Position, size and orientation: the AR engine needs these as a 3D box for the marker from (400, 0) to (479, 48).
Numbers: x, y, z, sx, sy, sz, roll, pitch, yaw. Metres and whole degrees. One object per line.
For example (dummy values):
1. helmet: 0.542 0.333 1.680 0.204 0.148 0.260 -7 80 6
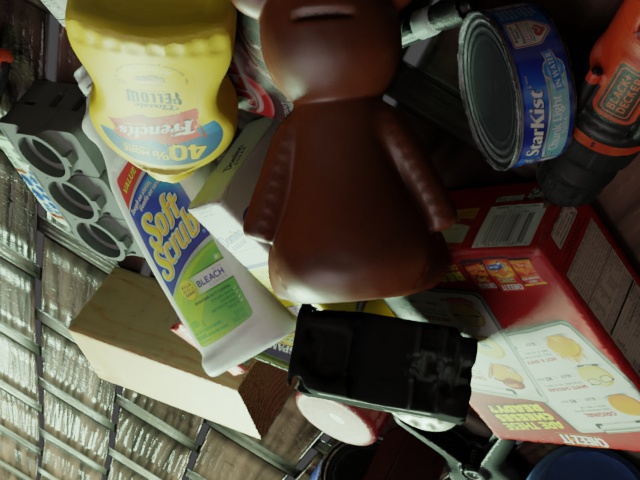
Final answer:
1. marker: 0.045 -0.121 0.625 0.121 0.020 0.020 -11 129 50

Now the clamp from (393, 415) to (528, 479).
1. clamp: 0.137 0.199 0.992 0.120 0.039 0.171 15 146 29

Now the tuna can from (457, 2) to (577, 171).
1. tuna can: 0.103 -0.082 0.566 0.033 0.086 0.086 -13 147 -9

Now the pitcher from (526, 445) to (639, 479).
1. pitcher: 0.226 0.280 0.959 0.145 0.149 0.243 38 150 21

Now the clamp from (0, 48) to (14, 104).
1. clamp: -0.301 -0.099 0.912 0.036 0.164 0.210 11 136 -25

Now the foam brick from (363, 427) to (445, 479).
1. foam brick: 0.082 0.230 1.050 0.053 0.078 0.051 39 148 -12

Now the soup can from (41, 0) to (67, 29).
1. soup can: -0.153 -0.175 0.682 0.069 0.068 0.102 -3 135 45

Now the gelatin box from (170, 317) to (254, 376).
1. gelatin box: -0.077 0.064 0.941 0.073 0.089 0.030 39 149 -11

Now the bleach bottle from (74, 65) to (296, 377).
1. bleach bottle: -0.111 -0.024 0.816 0.103 0.068 0.251 -32 93 36

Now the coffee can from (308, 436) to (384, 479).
1. coffee can: 0.034 0.276 1.137 0.103 0.102 0.140 30 150 4

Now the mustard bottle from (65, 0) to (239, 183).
1. mustard bottle: -0.101 -0.092 0.681 0.096 0.058 0.192 3 153 -2

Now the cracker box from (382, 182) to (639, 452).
1. cracker box: 0.147 0.056 0.741 0.164 0.072 0.213 -5 135 48

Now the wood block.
1. wood block: -0.131 0.109 1.059 0.206 0.090 0.091 15 146 28

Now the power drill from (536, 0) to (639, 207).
1. power drill: 0.214 -0.042 0.546 0.188 0.057 0.184 28 150 8

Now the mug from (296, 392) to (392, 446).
1. mug: 0.032 0.133 0.949 0.093 0.081 0.117 19 148 22

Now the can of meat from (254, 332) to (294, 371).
1. can of meat: -0.019 0.057 0.879 0.102 0.057 0.084 19 116 18

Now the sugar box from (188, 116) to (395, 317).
1. sugar box: -0.005 0.001 0.778 0.048 0.093 0.176 -12 129 48

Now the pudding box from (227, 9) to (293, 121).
1. pudding box: -0.046 -0.129 0.679 0.090 0.039 0.113 18 147 24
